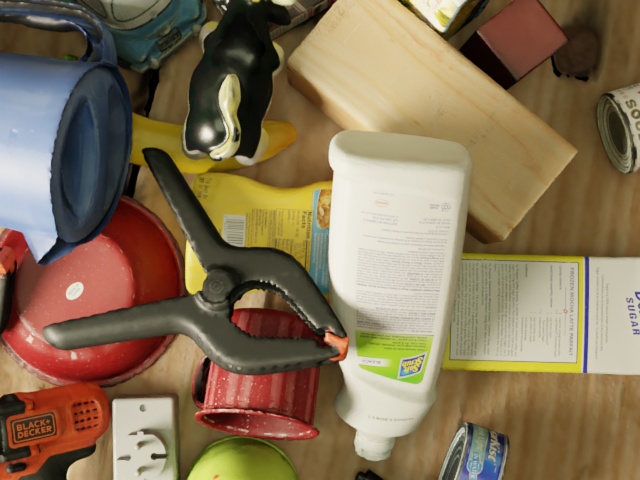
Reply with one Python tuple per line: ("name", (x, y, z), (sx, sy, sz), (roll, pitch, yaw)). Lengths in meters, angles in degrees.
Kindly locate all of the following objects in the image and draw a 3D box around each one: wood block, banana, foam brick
("wood block", (0.081, -0.096, 0.819), (0.206, 0.091, 0.090), (40, 88, 0))
("banana", (-0.120, -0.088, 0.840), (0.198, 0.037, 0.069), (18, 89, -1))
("foam brick", (0.149, -0.152, 0.831), (0.053, 0.078, 0.051), (-37, 90, -3))

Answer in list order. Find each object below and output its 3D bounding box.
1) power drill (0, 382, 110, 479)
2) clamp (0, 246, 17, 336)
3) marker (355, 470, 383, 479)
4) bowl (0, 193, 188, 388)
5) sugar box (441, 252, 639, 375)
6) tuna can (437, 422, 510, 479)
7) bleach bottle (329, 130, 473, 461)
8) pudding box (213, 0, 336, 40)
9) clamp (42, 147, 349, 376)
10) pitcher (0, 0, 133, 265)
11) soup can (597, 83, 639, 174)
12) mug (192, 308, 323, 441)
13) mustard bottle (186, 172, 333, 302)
("power drill", (-0.233, 0.206, 0.778), (0.184, 0.057, 0.187), (-8, 94, -33))
("clamp", (-0.283, 0.071, 0.796), (0.172, 0.039, 0.120), (-29, 118, 17))
("marker", (0.080, 0.217, 0.839), (0.121, 0.020, 0.020), (31, 87, 0))
("bowl", (-0.185, 0.037, 0.823), (0.162, 0.055, 0.162), (0, 88, -1))
("sugar box", (0.179, 0.057, 0.838), (0.176, 0.048, 0.093), (3, 87, -5))
("tuna can", (0.112, 0.183, 0.809), (0.034, 0.086, 0.086), (20, 87, 2))
("bleach bottle", (0.046, 0.050, 0.781), (0.102, 0.068, 0.251), (6, 114, 0))
("pudding box", (-0.050, -0.217, 0.847), (0.090, 0.039, 0.113), (-31, 89, -2))
("clamp", (-0.081, 0.045, 0.759), (0.210, 0.036, 0.164), (30, 75, 10))
("pitcher", (-0.266, -0.092, 0.780), (0.243, 0.149, 0.145), (12, 130, 11))
("soup can", (0.278, -0.098, 0.836), (0.102, 0.068, 0.068), (-17, 88, -2))
("mug", (-0.051, 0.102, 0.809), (0.117, 0.093, 0.081), (-11, 62, 40))
("mustard bottle", (-0.005, 0.001, 0.828), (0.191, 0.058, 0.096), (4, 90, -1))
